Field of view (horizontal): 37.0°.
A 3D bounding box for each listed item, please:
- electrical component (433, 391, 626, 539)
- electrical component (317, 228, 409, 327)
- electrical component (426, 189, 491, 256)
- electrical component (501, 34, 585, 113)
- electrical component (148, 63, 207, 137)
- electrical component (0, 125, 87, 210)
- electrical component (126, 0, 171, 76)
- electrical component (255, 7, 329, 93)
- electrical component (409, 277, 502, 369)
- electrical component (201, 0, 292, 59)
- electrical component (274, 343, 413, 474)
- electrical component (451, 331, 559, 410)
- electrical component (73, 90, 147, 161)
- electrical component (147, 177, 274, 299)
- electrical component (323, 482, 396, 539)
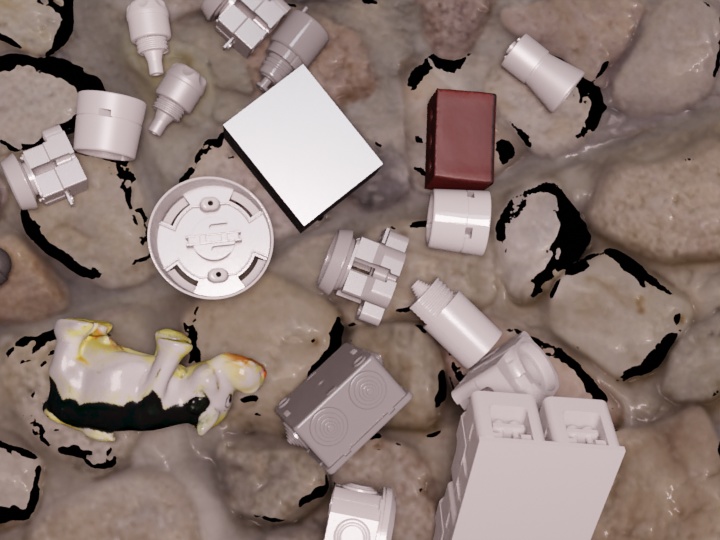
[{"bbox_3d":[0.122,0.179,0.831,0.105,0.060,0.186,5,126,-6],"label":"electrical component"},{"bbox_3d":[0.000,0.000,0.888,0.057,0.058,0.078,21,82,-7],"label":"electrical component"},{"bbox_3d":[0.082,-0.041,0.904,0.047,0.055,0.055,6,83,-2],"label":"electrical component"},{"bbox_3d":[0.156,-0.173,0.934,0.065,0.044,0.044,39,81,3],"label":"electrical component"},{"bbox_3d":[-0.156,-0.140,0.896,0.035,0.035,0.061,31,84,-3],"label":"electrical component"},{"bbox_3d":[-0.257,-0.078,0.873,0.055,0.048,0.066,-25,87,-16],"label":"electrical component"},{"bbox_3d":[-0.175,-0.194,0.900,0.035,0.035,0.061,-9,88,-8],"label":"electrical component"},{"bbox_3d":[-0.060,-0.183,0.909,0.040,0.040,0.078,37,81,-2],"label":"electrical component"},{"bbox_3d":[0.075,0.039,0.899,0.081,0.043,0.043,44,81,0],"label":"electrical component"},{"bbox_3d":[-0.100,-0.216,0.906,0.055,0.048,0.066,42,81,-8],"label":"electrical component"},{"bbox_3d":[-0.016,0.106,0.854,0.100,0.100,0.048,-43,103,-9],"label":"electrical component"},{"bbox_3d":[0.122,0.091,0.867,0.056,0.089,0.050,-36,89,28],"label":"electrical component"},{"bbox_3d":[-0.206,-0.117,0.878,0.055,0.055,0.047,8,87,-6],"label":"electrical component"},{"bbox_3d":[-0.120,-0.024,0.872,0.099,0.064,0.099,1,84,-7],"label":"electrical component"},{"bbox_3d":[-0.002,0.209,0.854,0.051,0.080,0.080,12,83,0],"label":"electrical component"}]
